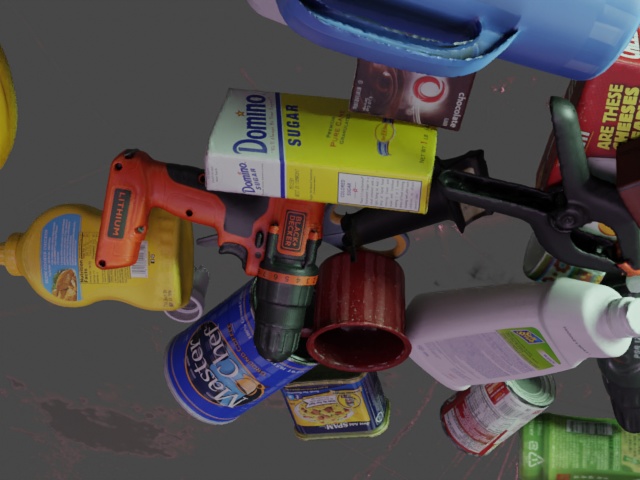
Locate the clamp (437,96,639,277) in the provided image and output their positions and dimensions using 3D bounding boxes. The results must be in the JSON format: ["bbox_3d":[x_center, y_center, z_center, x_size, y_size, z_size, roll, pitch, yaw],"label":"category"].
[{"bbox_3d":[0.174,-0.025,0.801,0.120,0.039,0.171,-22,124,38],"label":"clamp"}]

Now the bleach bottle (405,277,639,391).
[{"bbox_3d":[0.177,0.079,0.903,0.102,0.068,0.251,39,154,-22],"label":"bleach bottle"}]

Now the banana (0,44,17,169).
[{"bbox_3d":[-0.290,-0.126,0.906,0.070,0.037,0.198,16,135,21],"label":"banana"}]

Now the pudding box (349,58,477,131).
[{"bbox_3d":[0.075,-0.143,0.806,0.090,0.039,0.114,11,134,1],"label":"pudding box"}]

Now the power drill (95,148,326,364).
[{"bbox_3d":[-0.092,0.004,0.910,0.187,0.057,0.184,10,96,-2],"label":"power drill"}]

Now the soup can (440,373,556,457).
[{"bbox_3d":[0.173,0.159,1.045,0.068,0.068,0.102,28,131,-14],"label":"soup can"}]

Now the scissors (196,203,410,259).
[{"bbox_3d":[-0.006,0.001,0.972,0.202,0.016,0.096,-20,127,27],"label":"scissors"}]

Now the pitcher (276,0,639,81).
[{"bbox_3d":[0.085,-0.179,0.687,0.242,0.145,0.149,17,104,-12],"label":"pitcher"}]

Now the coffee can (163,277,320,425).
[{"bbox_3d":[-0.069,0.103,1.021,0.102,0.102,0.141,37,128,-21],"label":"coffee can"}]

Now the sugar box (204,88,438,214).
[{"bbox_3d":[0.003,-0.074,0.850,0.176,0.093,0.048,8,133,4],"label":"sugar box"}]

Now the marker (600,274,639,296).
[{"bbox_3d":[0.276,0.028,0.846,0.121,0.020,0.020,-18,127,39],"label":"marker"}]

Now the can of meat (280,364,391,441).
[{"bbox_3d":[0.013,0.154,1.083,0.102,0.057,0.084,-6,128,17],"label":"can of meat"}]

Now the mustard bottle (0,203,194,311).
[{"bbox_3d":[-0.214,0.014,0.986,0.192,0.058,0.096,1,95,12],"label":"mustard bottle"}]

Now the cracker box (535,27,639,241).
[{"bbox_3d":[0.288,-0.069,0.808,0.213,0.072,0.164,13,133,2],"label":"cracker box"}]

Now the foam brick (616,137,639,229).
[{"bbox_3d":[0.254,-0.047,0.750,0.078,0.053,0.051,-21,124,31],"label":"foam brick"}]

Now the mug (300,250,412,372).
[{"bbox_3d":[0.024,0.062,0.960,0.117,0.081,0.093,0,147,5],"label":"mug"}]
